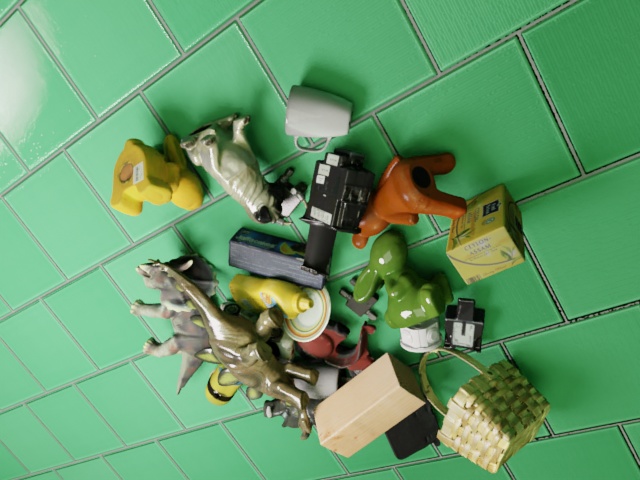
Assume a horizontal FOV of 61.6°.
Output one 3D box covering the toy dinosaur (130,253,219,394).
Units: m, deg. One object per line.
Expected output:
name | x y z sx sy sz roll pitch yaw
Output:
toy dinosaur | -0.293 0.184 1.185 0.192 0.131 0.404 -1 122 20

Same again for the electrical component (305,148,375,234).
electrical component | 0.034 -0.086 0.912 0.058 0.115 0.134 6 103 -32

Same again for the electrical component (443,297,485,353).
electrical component | 0.270 0.150 1.006 0.075 0.048 0.119 2 117 18

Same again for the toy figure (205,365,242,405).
toy figure | -0.204 0.305 1.227 0.082 0.089 0.180 42 124 3

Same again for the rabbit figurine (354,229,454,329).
rabbit figurine | 0.144 0.067 0.988 0.159 0.121 0.170 -27 87 36

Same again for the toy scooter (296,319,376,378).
toy scooter | 0.045 0.206 1.098 0.184 0.075 0.135 24 122 2

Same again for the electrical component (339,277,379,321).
electrical component | 0.086 0.119 1.068 0.094 0.021 0.063 41 121 -4

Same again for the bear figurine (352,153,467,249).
bear figurine | 0.133 -0.061 0.917 0.132 0.120 0.196 0 158 -26

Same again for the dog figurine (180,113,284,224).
dog figurine | -0.157 -0.118 0.976 0.121 0.172 0.190 -31 117 -16

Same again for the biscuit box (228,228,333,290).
biscuit box | -0.080 0.036 1.060 0.203 0.059 0.062 15 121 11

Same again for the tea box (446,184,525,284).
tea box | 0.263 -0.013 0.851 0.098 0.170 0.068 -29 104 27

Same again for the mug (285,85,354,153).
mug | -0.001 -0.198 0.899 0.107 0.081 0.109 8 114 5

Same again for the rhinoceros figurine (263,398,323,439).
rhinoceros figurine | -0.039 0.389 1.224 0.190 0.073 0.112 -9 114 23

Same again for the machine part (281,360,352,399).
machine part | -0.032 0.304 1.174 0.243 0.079 0.079 0 116 20

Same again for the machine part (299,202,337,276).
machine part | -0.002 -0.003 0.992 0.084 0.039 0.139 6 78 11

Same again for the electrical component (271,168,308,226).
electrical component | -0.063 -0.075 1.005 0.078 0.045 0.102 43 122 -8

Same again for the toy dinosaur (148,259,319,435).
toy dinosaur | -0.154 0.208 1.046 0.199 0.105 0.470 -19 110 36

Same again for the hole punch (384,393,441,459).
hole punch | 0.186 0.383 1.146 0.116 0.092 0.142 -24 106 -4

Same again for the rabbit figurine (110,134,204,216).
rabbit figurine | -0.297 -0.112 1.016 0.122 0.173 0.162 -32 59 29

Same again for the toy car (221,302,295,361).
toy car | -0.138 0.194 1.149 0.202 0.056 0.073 23 129 28
